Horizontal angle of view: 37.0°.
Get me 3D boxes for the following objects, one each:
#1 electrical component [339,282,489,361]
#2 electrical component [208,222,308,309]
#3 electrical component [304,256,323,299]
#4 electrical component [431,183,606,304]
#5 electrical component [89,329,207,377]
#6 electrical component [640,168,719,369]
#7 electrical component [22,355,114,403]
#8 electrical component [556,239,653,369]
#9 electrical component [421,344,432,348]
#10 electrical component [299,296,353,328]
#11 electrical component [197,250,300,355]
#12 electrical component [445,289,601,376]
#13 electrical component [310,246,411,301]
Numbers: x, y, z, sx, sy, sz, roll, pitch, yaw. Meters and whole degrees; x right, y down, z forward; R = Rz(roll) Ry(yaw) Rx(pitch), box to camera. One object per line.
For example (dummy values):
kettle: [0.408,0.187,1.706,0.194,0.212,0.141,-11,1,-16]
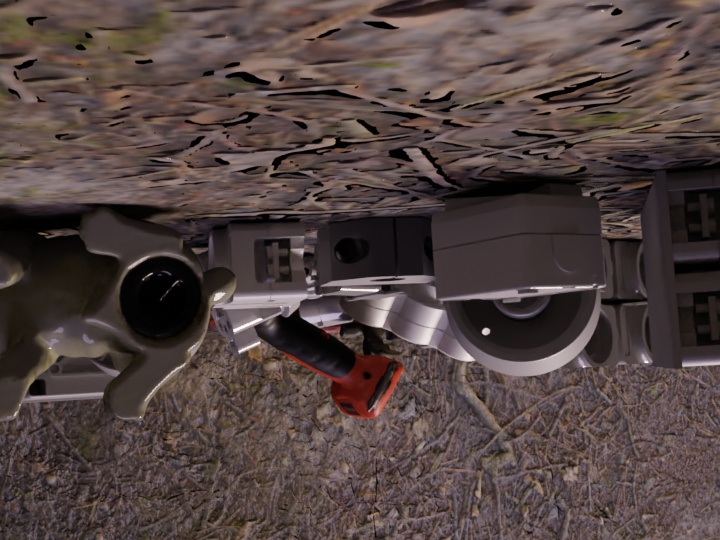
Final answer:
electrical component: [0.058,0.023,0.966,0.138,0.073,0.052,21,-159,-5]
electrical component: [-0.071,-0.002,0.716,0.056,0.050,0.089,-2,175,-13]
electrical component: [-0.042,0.005,0.892,0.035,0.035,0.061,-3,173,2]
electrical component: [0.085,-0.014,0.618,0.062,0.061,0.096,0,174,-34]
electrical component: [-0.165,0.032,0.801,0.099,0.099,0.064,-3,168,1]
electrical component: [0.210,0.005,0.651,0.060,0.105,0.186,-4,175,12]
electrical component: [-0.234,0.054,0.908,0.109,0.108,0.056,0,171,-28]
electrical component: [0.198,0.029,0.908,0.060,0.105,0.186,-9,173,44]
electrical component: [0.079,0.048,1.254,0.064,0.081,0.042,21,169,-12]
electrical component: [-0.033,0.029,1.061,0.047,0.055,0.055,-8,174,8]
electrical component: [-0.081,0.015,0.793,0.057,0.078,0.058,-24,-179,-19]
electrical component: [0.109,0.015,0.726,0.108,0.108,0.060,-4,169,9]
electrical component: [0.000,0.000,0.824,0.064,0.042,0.081,2,172,-32]
